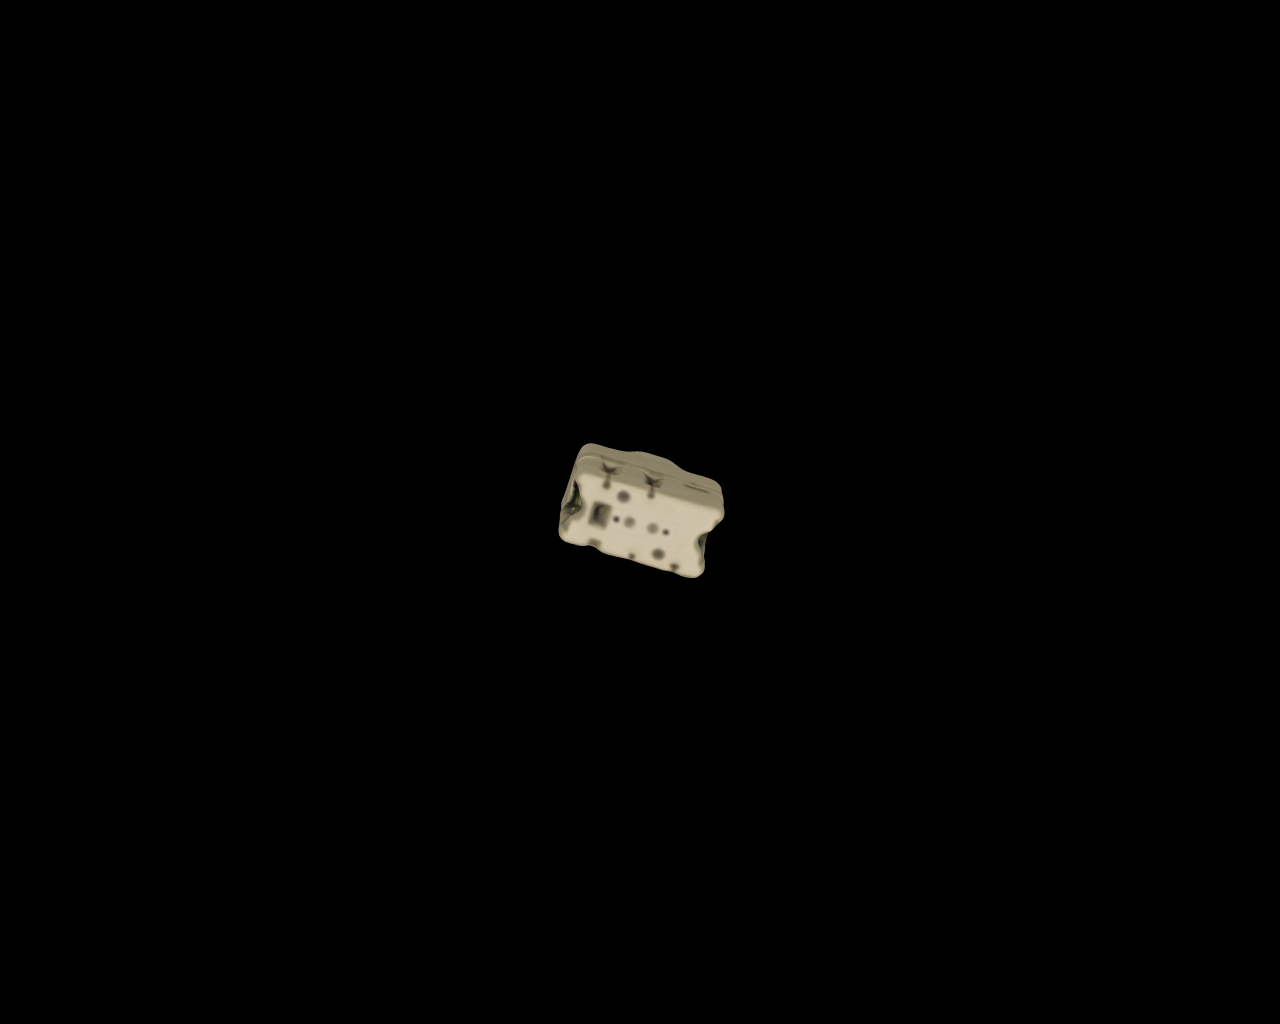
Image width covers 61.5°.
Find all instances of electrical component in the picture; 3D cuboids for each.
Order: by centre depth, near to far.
[{"bbox_3d":[0.001,-0.003,0.650,0.089,0.050,0.056,17,22,-7],"label":"electrical component"}]
